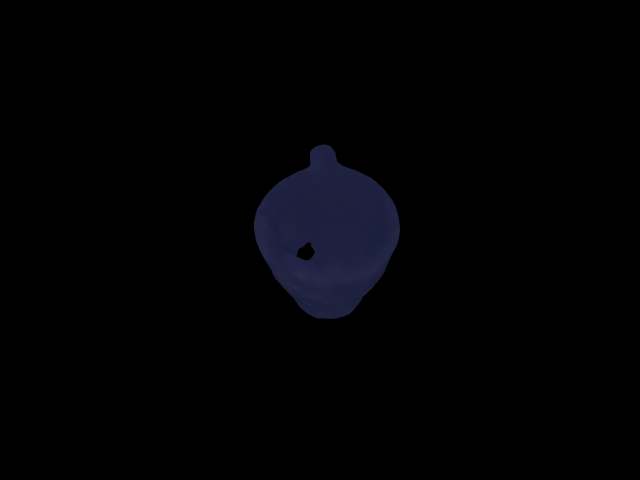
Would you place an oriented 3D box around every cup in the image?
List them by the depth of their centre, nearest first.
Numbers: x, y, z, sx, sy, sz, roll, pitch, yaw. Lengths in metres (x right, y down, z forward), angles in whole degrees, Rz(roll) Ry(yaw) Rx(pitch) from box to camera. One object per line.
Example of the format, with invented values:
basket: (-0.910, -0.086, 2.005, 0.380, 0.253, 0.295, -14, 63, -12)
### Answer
cup: (0.004, 0.001, 0.400, 0.091, 0.095, 0.117, -3, 54, -2)
